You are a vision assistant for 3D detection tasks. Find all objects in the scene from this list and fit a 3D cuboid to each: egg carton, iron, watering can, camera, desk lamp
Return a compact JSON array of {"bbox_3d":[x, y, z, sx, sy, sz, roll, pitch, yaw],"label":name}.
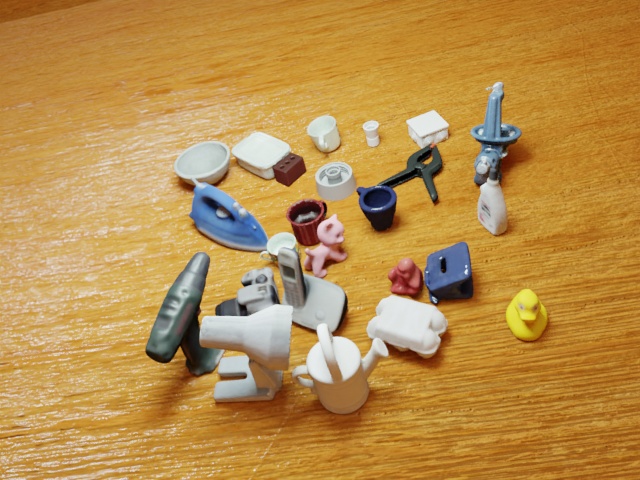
[{"bbox_3d":[0.174,0.173,1.142,0.150,0.069,0.107,12,51,25],"label":"egg carton"},{"bbox_3d":[-0.230,-0.070,1.440,0.257,0.142,0.119,26,58,34],"label":"iron"},{"bbox_3d":[0.034,0.223,1.043,0.173,0.194,0.100,-30,46,-14],"label":"watering can"},{"bbox_3d":[-0.159,0.135,1.248,0.137,0.101,0.143,-15,44,1],"label":"camera"},{"bbox_3d":[-0.129,0.214,1.083,0.203,0.214,0.118,-7,45,9],"label":"desk lamp"}]

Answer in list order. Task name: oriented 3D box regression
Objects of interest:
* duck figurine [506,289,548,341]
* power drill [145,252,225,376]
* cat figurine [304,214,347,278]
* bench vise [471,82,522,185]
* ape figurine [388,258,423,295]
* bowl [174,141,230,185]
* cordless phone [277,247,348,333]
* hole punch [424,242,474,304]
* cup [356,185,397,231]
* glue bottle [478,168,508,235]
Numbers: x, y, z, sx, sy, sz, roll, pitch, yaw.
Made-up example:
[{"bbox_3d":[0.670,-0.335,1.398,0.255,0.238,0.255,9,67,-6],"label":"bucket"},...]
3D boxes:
[{"bbox_3d":[0.402,0.131,1.110,0.077,0.086,0.104,2,47,17],"label":"duck figurine"},{"bbox_3d":[-0.259,0.168,1.167,0.075,0.209,0.230,7,49,22],"label":"power drill"},{"bbox_3d":[0.012,0.005,1.318,0.128,0.118,0.067,-40,49,-23],"label":"cat figurine"},{"bbox_3d":[0.428,-0.252,1.382,0.121,0.220,0.207,-3,46,13],"label":"bench vise"},{"bbox_3d":[0.185,0.073,1.222,0.076,0.092,0.077,-28,46,-12],"label":"ape figurine"},{"bbox_3d":[-0.329,-0.207,1.651,0.167,0.075,0.167,-8,45,8],"label":"bowl"},{"bbox_3d":[-0.021,0.099,1.186,0.147,0.185,0.094,14,52,27],"label":"cordless phone"},{"bbox_3d":[0.270,0.067,1.205,0.101,0.091,0.108,-5,45,11],"label":"hole punch"},{"bbox_3d":[0.134,-0.075,1.379,0.092,0.095,0.117,-38,49,-21],"label":"cup"},{"bbox_3d":[0.382,-0.092,1.272,0.037,0.173,0.078,-27,45,-11],"label":"glue bottle"}]
